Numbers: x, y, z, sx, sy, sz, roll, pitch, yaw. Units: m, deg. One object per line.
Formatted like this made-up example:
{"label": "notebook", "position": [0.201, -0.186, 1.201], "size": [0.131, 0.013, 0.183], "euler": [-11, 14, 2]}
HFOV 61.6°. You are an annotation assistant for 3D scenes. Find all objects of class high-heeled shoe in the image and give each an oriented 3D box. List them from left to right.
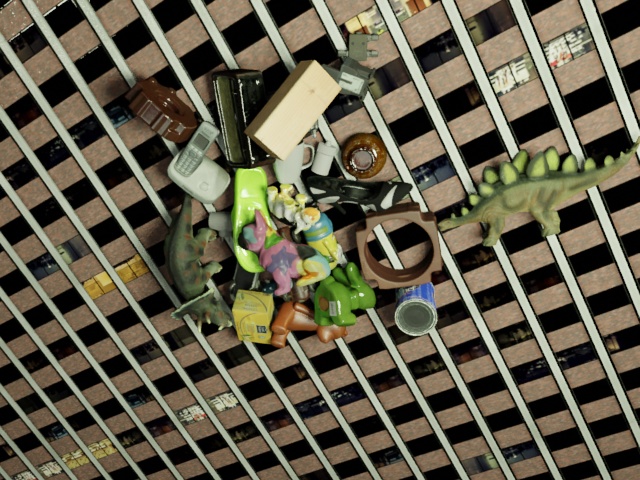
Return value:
{"label": "high-heeled shoe", "position": [0.089, -0.132, 1.292], "size": [0.249, 0.086, 0.145], "euler": [-19, 129, 37]}

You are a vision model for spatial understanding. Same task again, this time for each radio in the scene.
{"label": "radio", "position": [-0.179, -0.282, 1.265], "size": [0.073, 0.131, 0.229], "euler": [-22, 115, -31]}

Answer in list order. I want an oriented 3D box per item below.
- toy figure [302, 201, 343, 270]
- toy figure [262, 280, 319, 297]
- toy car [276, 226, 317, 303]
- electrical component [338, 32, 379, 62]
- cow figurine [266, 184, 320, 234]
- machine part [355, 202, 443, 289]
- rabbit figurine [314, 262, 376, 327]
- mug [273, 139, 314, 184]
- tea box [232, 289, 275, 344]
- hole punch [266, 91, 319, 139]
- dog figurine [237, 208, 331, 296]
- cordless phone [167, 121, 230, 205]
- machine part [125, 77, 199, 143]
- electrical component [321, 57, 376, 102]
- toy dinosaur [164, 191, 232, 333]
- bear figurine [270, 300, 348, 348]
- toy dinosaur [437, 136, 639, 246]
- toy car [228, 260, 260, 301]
{"label": "toy figure", "position": [-0.003, -0.006, 1.378], "size": [0.089, 0.082, 0.180], "euler": [-15, 113, 26]}
{"label": "toy figure", "position": [-0.081, 0.124, 1.449], "size": [0.155, 0.064, 0.057], "euler": [-18, 124, 15]}
{"label": "toy car", "position": [-0.076, 0.064, 1.399], "size": [0.089, 0.053, 0.202], "euler": [-19, 82, 17]}
{"label": "electrical component", "position": [0.087, -0.440, 1.223], "size": [0.094, 0.021, 0.063], "euler": [3, 111, 9]}
{"label": "cow figurine", "position": [-0.065, -0.063, 1.300], "size": [0.168, 0.068, 0.098], "euler": [40, 138, 40]}
{"label": "machine part", "position": [0.199, 0.014, 1.350], "size": [0.201, 0.087, 0.201], "euler": [-9, 111, 13]}
{"label": "rabbit figurine", "position": [0.069, 0.143, 1.402], "size": [0.121, 0.170, 0.159], "euler": [-21, 77, 48]}
{"label": "mug", "position": [-0.070, -0.195, 1.321], "size": [0.109, 0.081, 0.107], "euler": [-9, 124, -20]}
{"label": "tea box", "position": [-0.177, 0.210, 1.456], "size": [0.098, 0.068, 0.169], "euler": [6, 141, 6]}
{"label": "hole punch", "position": [-0.070, -0.305, 1.277], "size": [0.116, 0.092, 0.142], "euler": [-15, 108, -16]}
{"label": "dog figurine", "position": [-0.092, 0.017, 1.308], "size": [0.192, 0.108, 0.219], "euler": [-21, 93, 5]}
{"label": "cordless phone", "position": [-0.276, -0.193, 1.329], "size": [0.146, 0.089, 0.184], "euler": [38, 120, -6]}
{"label": "machine part", "position": [-0.369, -0.307, 1.271], "size": [0.179, 0.179, 0.056], "euler": [44, 110, -9]}
{"label": "electrical component", "position": [0.060, -0.373, 1.229], "size": [0.119, 0.048, 0.074], "euler": [19, 134, 3]}
{"label": "toy dinosaur", "position": [-0.345, 0.054, 1.395], "size": [0.131, 0.192, 0.404], "euler": [-10, 111, 11]}
{"label": "bear figurine", "position": [-0.023, 0.241, 1.456], "size": [0.196, 0.132, 0.120], "euler": [20, 143, 5]}
{"label": "toy dinosaur", "position": [0.502, -0.109, 1.246], "size": [0.472, 0.105, 0.198], "euler": [-15, 105, 10]}
{"label": "toy car", "position": [-0.196, 0.085, 1.457], "size": [0.074, 0.056, 0.201], "euler": [20, 112, 8]}
